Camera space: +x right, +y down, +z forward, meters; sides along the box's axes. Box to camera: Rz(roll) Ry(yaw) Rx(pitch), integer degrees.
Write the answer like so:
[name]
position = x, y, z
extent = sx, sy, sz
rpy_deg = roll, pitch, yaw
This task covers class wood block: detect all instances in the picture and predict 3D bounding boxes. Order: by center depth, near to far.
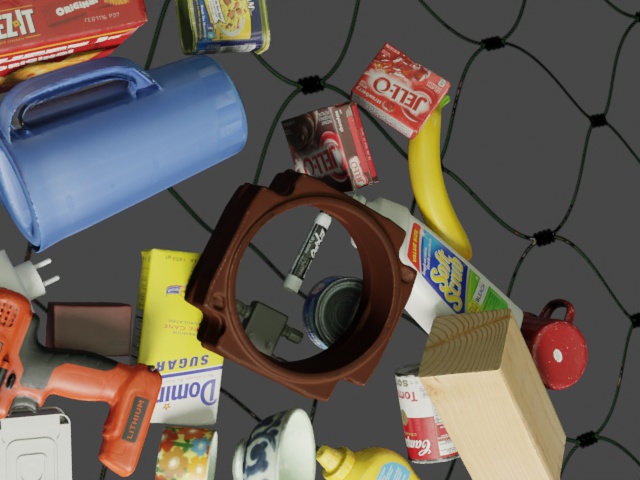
[wood block]
position = 0.190, 0.181, 1.155
extent = 0.206, 0.091, 0.090
rpy_deg = 61, 34, -33

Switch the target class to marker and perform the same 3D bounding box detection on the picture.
[marker]
position = -0.008, 0.001, 1.175
extent = 0.020, 0.020, 0.121
rpy_deg = 30, 77, -20

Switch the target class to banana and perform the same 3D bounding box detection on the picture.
[banana]
position = 0.136, -0.069, 1.228
extent = 0.069, 0.037, 0.198
rpy_deg = -8, 92, -21

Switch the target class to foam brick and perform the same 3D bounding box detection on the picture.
[foam brick]
position = -0.230, 0.089, 1.060
extent = 0.078, 0.051, 0.053
rpy_deg = 3, 89, -23

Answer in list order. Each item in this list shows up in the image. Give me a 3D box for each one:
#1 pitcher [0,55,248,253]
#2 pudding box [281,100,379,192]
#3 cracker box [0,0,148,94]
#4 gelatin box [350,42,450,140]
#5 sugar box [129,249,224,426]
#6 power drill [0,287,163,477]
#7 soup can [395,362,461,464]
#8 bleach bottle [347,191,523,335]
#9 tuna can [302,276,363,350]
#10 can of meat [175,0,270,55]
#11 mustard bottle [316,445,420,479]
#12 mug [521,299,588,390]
[pitcher]
position = -0.196, -0.100, 1.031
extent = 0.242, 0.149, 0.145
rpy_deg = -26, 97, -25
[pudding box]
position = 0.009, -0.095, 1.132
extent = 0.039, 0.114, 0.090
rpy_deg = -19, 97, -26
[cracker box]
position = -0.263, -0.186, 0.961
extent = 0.164, 0.214, 0.072
rpy_deg = -18, 96, -23
[gelatin box]
position = 0.090, -0.167, 1.197
extent = 0.089, 0.030, 0.073
rpy_deg = 34, 76, 5
[sugar box]
position = -0.145, 0.100, 1.100
extent = 0.093, 0.048, 0.176
rpy_deg = 7, 85, -23
[power drill]
position = -0.252, 0.155, 0.983
extent = 0.187, 0.057, 0.184
rpy_deg = 22, 76, -19
[soup can]
position = 0.125, 0.193, 1.202
extent = 0.068, 0.069, 0.102
rpy_deg = -10, 93, -23
[bleach bottle]
position = 0.116, 0.043, 1.198
extent = 0.250, 0.068, 0.102
rpy_deg = 41, 54, -16
[tuna can]
position = 0.026, 0.083, 1.180
extent = 0.086, 0.034, 0.086
rpy_deg = 0, 89, -23
[can of meat]
position = -0.104, -0.245, 1.117
extent = 0.083, 0.058, 0.102
rpy_deg = -8, 92, -21
[mustard bottle]
position = 0.071, 0.286, 1.183
extent = 0.191, 0.058, 0.096
rpy_deg = 39, 75, -18
[mug]
position = 0.265, 0.122, 1.256
extent = 0.093, 0.082, 0.117
rpy_deg = 36, 76, -19
